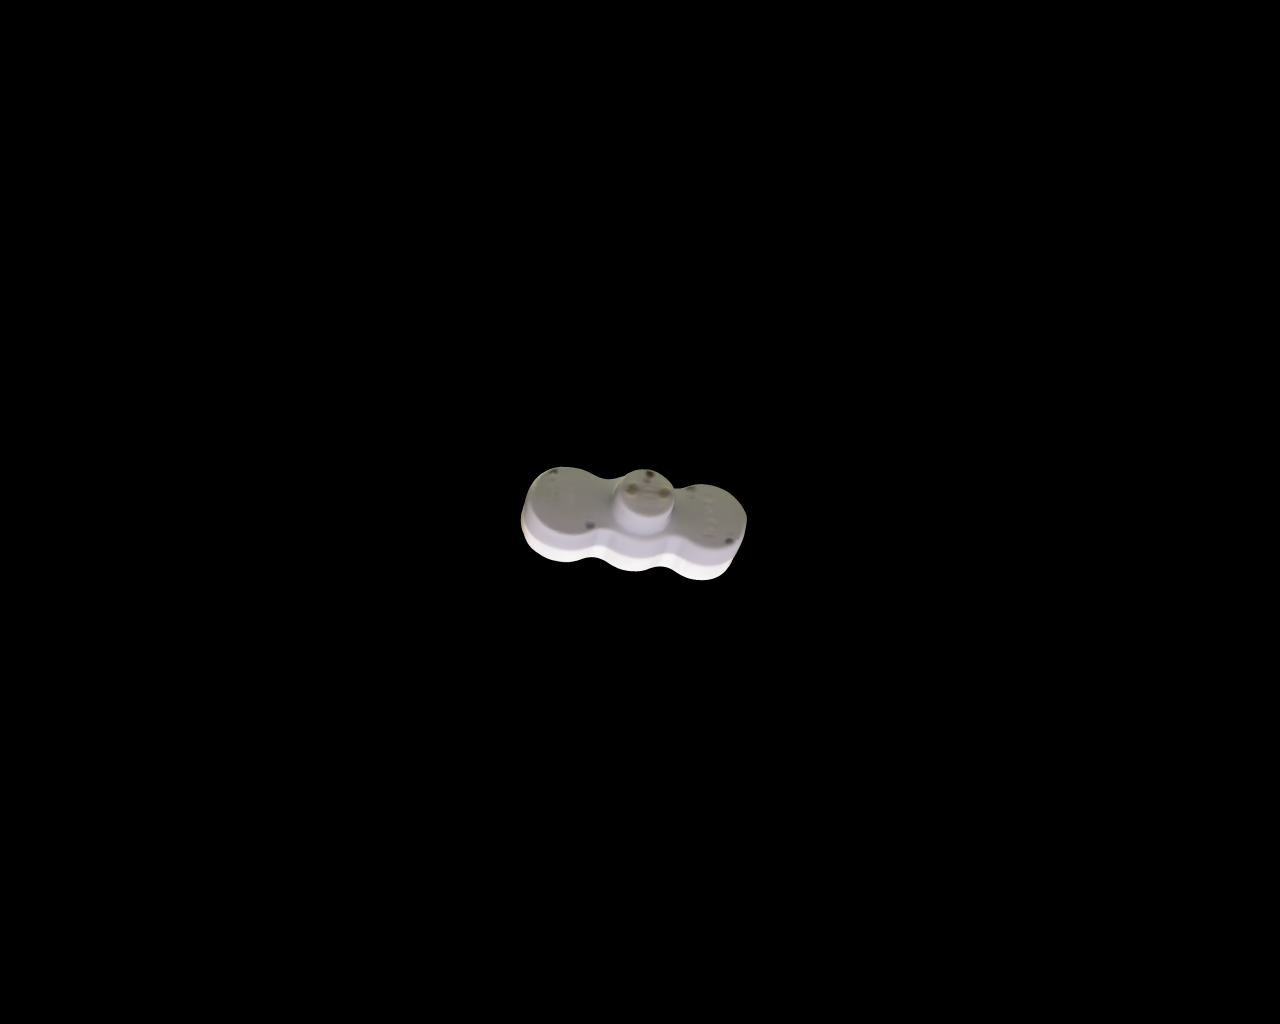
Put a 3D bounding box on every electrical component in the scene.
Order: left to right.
[{"bbox_3d":[0.001,-0.003,0.650,0.138,0.052,0.073,8,-35,-11],"label":"electrical component"}]
